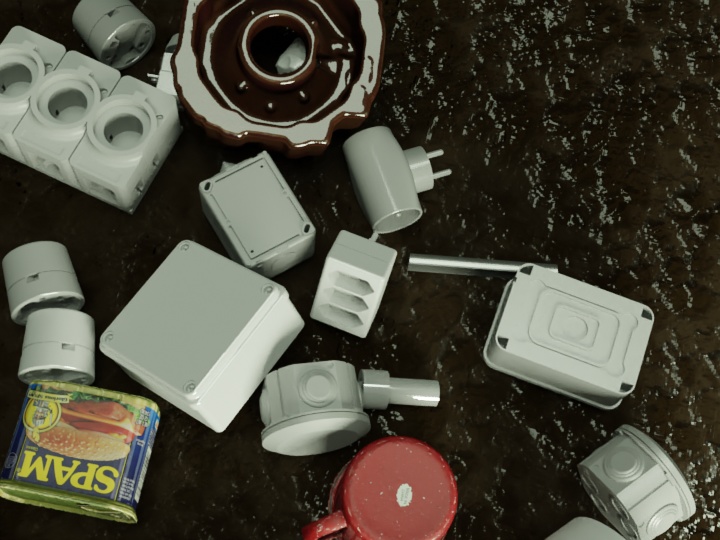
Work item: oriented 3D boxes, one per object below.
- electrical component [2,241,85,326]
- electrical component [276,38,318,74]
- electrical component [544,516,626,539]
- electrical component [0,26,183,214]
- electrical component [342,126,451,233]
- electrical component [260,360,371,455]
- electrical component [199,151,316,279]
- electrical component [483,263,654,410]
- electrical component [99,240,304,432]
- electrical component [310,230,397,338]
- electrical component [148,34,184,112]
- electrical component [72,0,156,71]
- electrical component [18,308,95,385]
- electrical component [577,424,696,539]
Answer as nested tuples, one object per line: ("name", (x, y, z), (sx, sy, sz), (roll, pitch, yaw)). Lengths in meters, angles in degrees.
("electrical component", (-0.245, 0.010, 0.826), (0.055, 0.055, 0.047), (-17, 68, -10))
("electrical component", (-0.040, -0.181, 0.916), (0.043, 0.043, 0.062), (33, 70, 8))
("electrical component", (0.171, 0.223, 0.751), (0.060, 0.108, 0.108), (-36, 76, -21))
("electrical component", (-0.233, -0.123, 0.871), (0.150, 0.061, 0.089), (25, 70, 5))
("electrical component", (0.035, -0.079, 0.883), (0.079, 0.043, 0.077), (-17, 72, -10))
("electrical component", (-0.035, 0.103, 0.793), (0.080, 0.080, 0.051), (-8, 66, -7))
("electrical component", (-0.084, -0.043, 0.852), (0.062, 0.061, 0.096), (-29, 74, -13))
("electrical component", (0.160, 0.053, 0.836), (0.113, 0.057, 0.078), (20, 70, 4))
("electrical component", (-0.117, 0.047, 0.800), (0.109, 0.056, 0.108), (25, 68, 33))
("electrical component", (0.000, 0.000, 0.845), (0.047, 0.065, 0.076), (21, 41, 4))
("electrical component", (-0.142, -0.165, 0.901), (0.066, 0.048, 0.055), (9, 77, -1))
("electrical component", (-0.209, -0.204, 0.907), (0.055, 0.055, 0.047), (-37, 73, -16))
("electrical component", (-0.226, 0.059, 0.809), (0.055, 0.055, 0.047), (0, 66, -4))
("electrical component", (0.202, 0.158, 0.789), (0.051, 0.080, 0.080), (-34, 76, -10))
